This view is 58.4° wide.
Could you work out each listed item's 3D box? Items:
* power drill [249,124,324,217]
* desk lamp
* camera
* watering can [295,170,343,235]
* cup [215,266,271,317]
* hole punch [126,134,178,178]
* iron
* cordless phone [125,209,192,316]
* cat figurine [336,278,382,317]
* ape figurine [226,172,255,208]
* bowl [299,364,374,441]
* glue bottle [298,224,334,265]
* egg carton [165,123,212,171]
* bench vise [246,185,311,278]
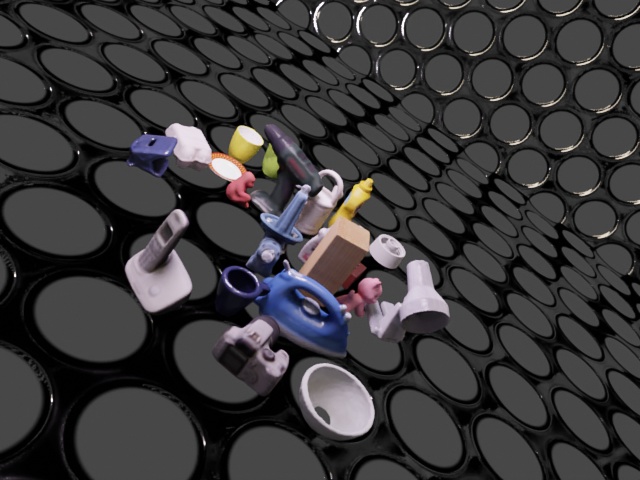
[{"bbox_3d":[-0.107,-0.177,1.593,0.229,0.208,0.076,41,31,8],"label":"power drill"},{"bbox_3d":[0.217,0.166,1.439,0.118,0.213,0.203,19,34,-27],"label":"desk lamp"},{"bbox_3d":[-0.117,0.212,1.150,0.143,0.100,0.137,38,30,4],"label":"camera"},{"bbox_3d":[0.000,-0.118,1.634,0.101,0.194,0.173,35,30,-1],"label":"watering can"},{"bbox_3d":[-0.173,0.120,1.227,0.118,0.095,0.091,13,37,-34],"label":"cup"},{"bbox_3d":[-0.426,-0.228,1.459,0.101,0.091,0.108,27,31,-15],"label":"hole punch"},{"bbox_3d":[-0.016,0.155,1.290,0.258,0.141,0.119,33,30,-5],"label":"iron"},{"bbox_3d":[-0.296,0.043,1.120,0.094,0.185,0.147,-6,50,-49],"label":"cordless phone"},{"bbox_3d":[0.106,0.139,1.460,0.128,0.117,0.067,-4,48,-48],"label":"cat figurine"},{"bbox_3d":[-0.208,-0.145,1.563,0.076,0.092,0.078,28,31,-13],"label":"ape figurine"},{"bbox_3d":[0.021,0.335,1.144,0.168,0.074,0.167,26,32,-17],"label":"bowl"},{"bbox_3d":[0.014,0.005,1.497,0.078,0.173,0.037,36,30,1],"label":"glue bottle"},{"bbox_3d":[-0.366,-0.259,1.584,0.108,0.069,0.150,4,43,-42],"label":"egg carton"},{"bbox_3d":[-0.083,-0.019,1.388,0.122,0.219,0.207,21,33,-23],"label":"bench vise"}]
